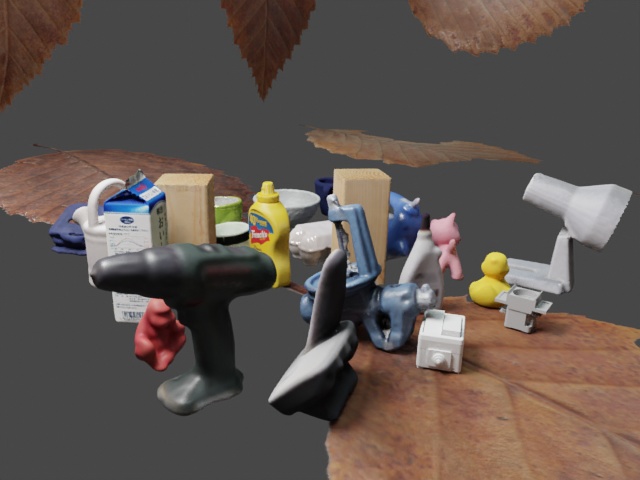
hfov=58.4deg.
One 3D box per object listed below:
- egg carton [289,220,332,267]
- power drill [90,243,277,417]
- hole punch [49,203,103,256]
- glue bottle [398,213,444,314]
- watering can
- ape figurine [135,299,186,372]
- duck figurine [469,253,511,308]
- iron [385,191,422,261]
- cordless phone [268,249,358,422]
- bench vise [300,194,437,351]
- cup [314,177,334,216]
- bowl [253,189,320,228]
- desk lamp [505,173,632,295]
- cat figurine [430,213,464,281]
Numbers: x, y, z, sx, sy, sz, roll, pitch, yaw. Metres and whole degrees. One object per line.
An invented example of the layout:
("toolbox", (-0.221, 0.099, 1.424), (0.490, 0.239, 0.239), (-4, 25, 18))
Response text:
("egg carton", (0.011, 0.004, 1.207), (0.151, 0.069, 0.107), (-10, 22, -29))
("power drill", (-0.154, 0.099, 0.698), (0.230, 0.208, 0.075), (-15, 25, -40))
("hole punch", (-0.507, -0.024, 1.218), (0.108, 0.091, 0.101), (5, 19, 10))
("glue bottle", (0.172, 0.039, 0.956), (0.078, 0.173, 0.037), (-3, 19, -12))
("watering can", (-0.384, -0.016, 1.044), (0.172, 0.194, 0.101), (5, 19, 10))
("ape figurine", (-0.225, 0.124, 0.800), (0.078, 0.092, 0.075), (-13, 24, -36))
("duck figurine", (0.309, 0.066, 1.021), (0.077, 0.086, 0.105), (11, 21, 26))
("iron", (0.136, -0.049, 1.260), (0.119, 0.141, 0.257), (-11, 22, -32))
("cordless phone", (-0.003, 0.112, 0.708), (0.094, 0.185, 0.148), (6, 19, 13))
("bench vise", (0.072, 0.043, 0.863), (0.207, 0.220, 0.121), (4, 19, 8))
("cup", (0.028, -0.108, 1.498), (0.091, 0.095, 0.118), (5, 19, 11))
("bowl", (-0.082, -0.072, 1.416), (0.167, 0.075, 0.167), (1, 19, 0))
("desk lamp", (0.449, -0.012, 1.063), (0.202, 0.214, 0.118), (11, 21, 26))
("cat figurine", (0.253, 0.005, 1.146), (0.067, 0.118, 0.128), (2, 19, 2))
